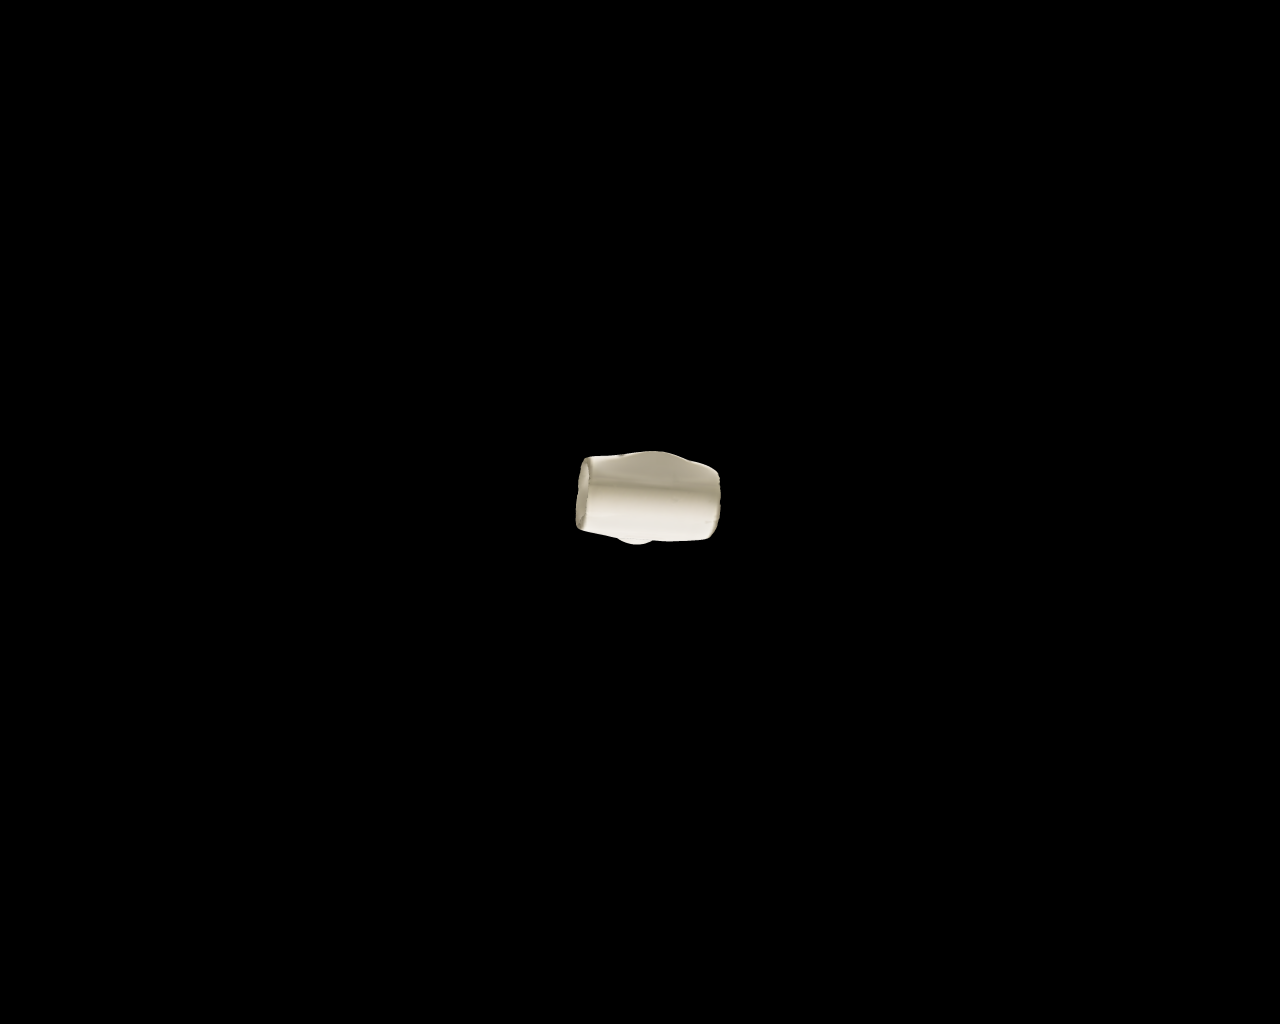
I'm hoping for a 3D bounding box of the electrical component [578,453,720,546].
[{"bbox_3d":[0.001,-0.003,0.650,0.077,0.043,0.079,4,-19,-12],"label":"electrical component"}]
